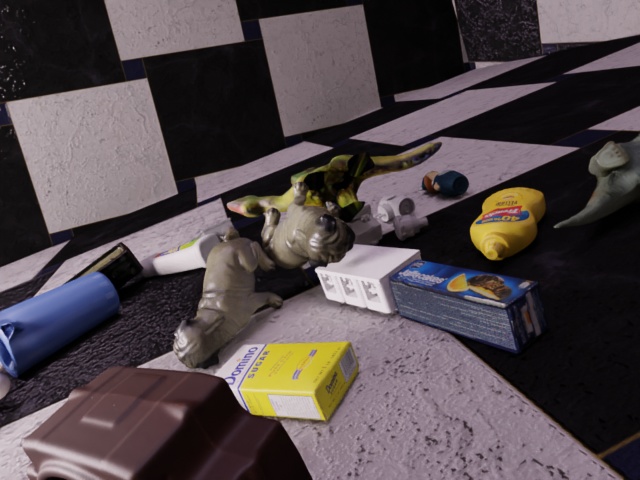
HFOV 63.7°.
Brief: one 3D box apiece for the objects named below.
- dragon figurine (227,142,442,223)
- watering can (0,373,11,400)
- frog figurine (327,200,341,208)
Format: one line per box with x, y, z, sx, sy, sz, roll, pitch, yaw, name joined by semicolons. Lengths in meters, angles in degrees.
0.017;-0.125;1.029;0.412;0.120;0.246;-23;24;-12;dragon figurine
-0.677;0.301;0.838;0.349;0.103;0.226;-25;16;-13;watering can
0.004;-0.058;1.160;0.157;0.121;0.140;-27;26;38;frog figurine
